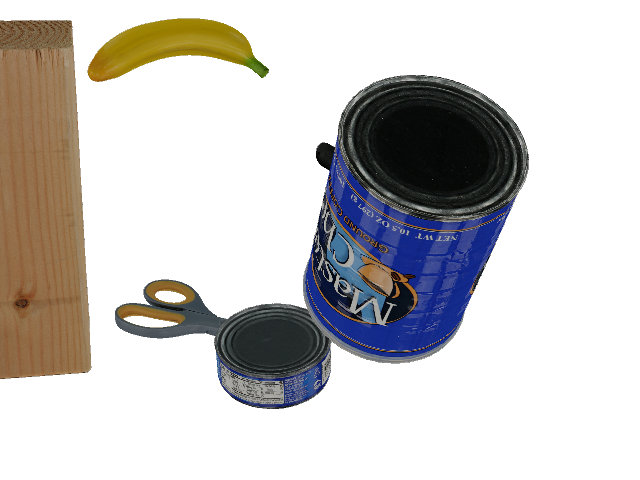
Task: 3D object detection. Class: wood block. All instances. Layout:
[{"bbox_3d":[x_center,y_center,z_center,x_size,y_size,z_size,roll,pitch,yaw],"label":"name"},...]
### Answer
[{"bbox_3d":[-0.194,-0.026,0.663,0.090,0.206,0.090,-3,22,-12],"label":"wood block"}]

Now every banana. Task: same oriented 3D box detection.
[{"bbox_3d":[-0.147,-0.194,1.075,0.197,0.070,0.037,-8,-38,-31],"label":"banana"}]

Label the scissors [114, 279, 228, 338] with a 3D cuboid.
[{"bbox_3d":[-0.097,0.074,1.037,0.201,0.016,0.096,5,31,0],"label":"scissors"}]

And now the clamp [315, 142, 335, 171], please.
[{"bbox_3d":[0.094,-0.042,1.132,0.164,0.210,0.036,-8,-35,-16],"label":"clamp"}]

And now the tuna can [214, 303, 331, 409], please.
[{"bbox_3d":[-0.034,0.085,0.787,0.086,0.034,0.086,-1,33,0],"label":"tuna can"}]

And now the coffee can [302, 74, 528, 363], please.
[{"bbox_3d":[0.049,-0.009,0.611,0.102,0.103,0.140,0,-37,-10],"label":"coffee can"}]
